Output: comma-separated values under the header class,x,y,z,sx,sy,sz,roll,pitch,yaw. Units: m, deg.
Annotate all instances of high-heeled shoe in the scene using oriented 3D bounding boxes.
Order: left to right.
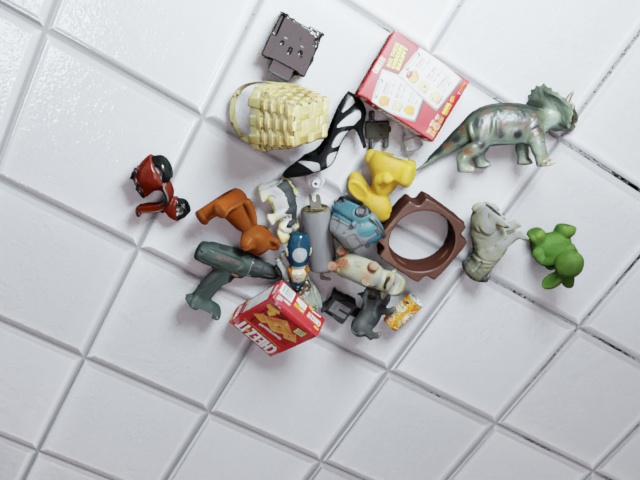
class,x,y,z,sx,sy,sz,roll,pitch,yaw
high-heeled shoe,0.002,-0.251,1.303,0.249,0.086,0.145,-23,107,4

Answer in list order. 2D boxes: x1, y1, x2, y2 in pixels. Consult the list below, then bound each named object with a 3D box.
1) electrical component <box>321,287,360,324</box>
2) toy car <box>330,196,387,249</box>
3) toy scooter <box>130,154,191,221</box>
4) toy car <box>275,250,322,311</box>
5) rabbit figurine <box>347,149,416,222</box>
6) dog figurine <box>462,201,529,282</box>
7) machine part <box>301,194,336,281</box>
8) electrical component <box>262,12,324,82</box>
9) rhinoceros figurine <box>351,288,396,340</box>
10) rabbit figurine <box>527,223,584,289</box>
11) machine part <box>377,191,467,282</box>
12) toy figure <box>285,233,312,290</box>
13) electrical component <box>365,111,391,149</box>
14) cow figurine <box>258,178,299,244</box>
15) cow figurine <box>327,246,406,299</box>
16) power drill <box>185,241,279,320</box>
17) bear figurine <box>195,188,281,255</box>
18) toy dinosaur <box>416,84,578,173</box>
class,x,y,z,sx,sy,sz,roll,pitch,yaw
electrical component,0.068,0.193,1.497,0.119,0.048,0.075,34,108,-12
toy car,0.078,-0.034,1.336,0.103,0.162,0.109,-48,137,-12
toy scooter,-0.420,-0.120,1.351,0.135,0.075,0.183,-17,116,7
toy car,-0.057,0.115,1.445,0.073,0.056,0.201,-32,113,-22
rabbit figurine,0.148,-0.128,1.331,0.162,0.122,0.173,12,113,-1
dog figurine,0.414,0.008,1.395,0.172,0.121,0.190,38,115,-3
machine part,-0.003,-0.004,1.401,0.079,0.079,0.242,-7,113,2
electrical component,-0.067,-0.438,1.237,0.115,0.058,0.134,24,109,-8
rhinoceros figurine,0.142,0.176,1.462,0.112,0.073,0.190,28,86,-31
rabbit figurine,0.611,0.052,1.382,0.121,0.170,0.158,-2,111,0
machine part,0.259,-0.010,1.398,0.201,0.087,0.201,33,109,-13
toy figure,-0.057,0.059,1.372,0.064,0.058,0.154,6,105,17
electrical component,0.144,-0.272,1.325,0.063,0.021,0.093,-3,111,0
cow figurine,-0.090,-0.075,1.379,0.098,0.068,0.167,-20,112,0
cow figurine,0.126,0.090,1.372,0.195,0.127,0.085,23,86,18
power drill,-0.250,0.114,1.442,0.232,0.086,0.207,28,113,-21
bear figurine,-0.202,-0.028,1.366,0.120,0.132,0.195,-11,112,44
toy dinosaur,0.433,-0.265,1.288,0.405,0.131,0.192,-4,100,5
